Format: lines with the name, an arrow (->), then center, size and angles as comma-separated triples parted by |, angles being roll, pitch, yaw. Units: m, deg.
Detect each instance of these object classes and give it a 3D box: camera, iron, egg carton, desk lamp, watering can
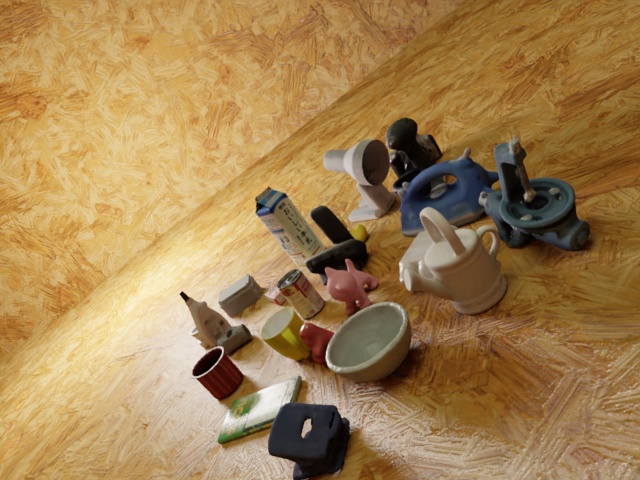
camera -> 0.257, -0.232, 1.618 | 0.143, 0.101, 0.137 | -26, 23, 27
iron -> 0.261, -0.104, 1.275 | 0.257, 0.142, 0.119 | -23, 25, 33
egg carton -> 0.225, 0.034, 1.138 | 0.107, 0.069, 0.150 | -12, 31, 48
desk lamp -> 0.113, -0.162, 1.537 | 0.202, 0.214, 0.118 | -8, 35, 52
watering can -> 0.223, 0.031, 0.970 | 0.173, 0.194, 0.100 | -45, 22, -22

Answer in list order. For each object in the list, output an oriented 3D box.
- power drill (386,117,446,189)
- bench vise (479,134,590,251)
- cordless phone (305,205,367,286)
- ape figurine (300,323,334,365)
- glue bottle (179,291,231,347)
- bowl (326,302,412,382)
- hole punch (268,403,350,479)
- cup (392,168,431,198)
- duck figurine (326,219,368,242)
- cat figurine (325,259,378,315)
power drill -> 0.239, -0.217, 1.457 | 0.075, 0.209, 0.229 | -27, 22, 23
bench vise -> 0.331, -0.074, 0.984 | 0.206, 0.220, 0.122 | -7, 36, 53
cordless phone -> 0.013, 0.005, 1.377 | 0.147, 0.185, 0.094 | -27, 23, 24
ape figurine -> -0.006, 0.198, 1.122 | 0.076, 0.092, 0.078 | -30, 21, 16
glue bottle -> -0.307, 0.196, 1.495 | 0.037, 0.173, 0.078 | -11, 33, 49
bowl -> 0.096, 0.190, 1.000 | 0.167, 0.075, 0.167 | -31, 21, 14
hole punch -> -0.016, 0.307, 0.904 | 0.101, 0.091, 0.109 | -26, 23, 26
cup -> 0.235, -0.109, 1.394 | 0.091, 0.095, 0.118 | -25, 23, 27
duck figurine -> 0.064, -0.019, 1.488 | 0.104, 0.086, 0.077 | -29, 22, 18
cat figurine -> 0.058, 0.091, 1.214 | 0.067, 0.118, 0.128 | -23, 24, 32
